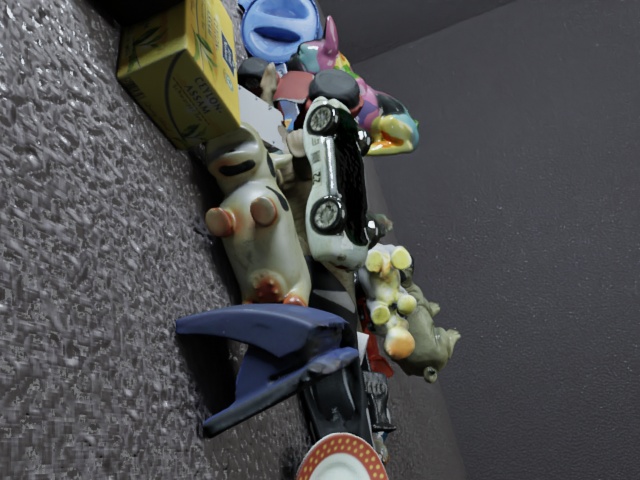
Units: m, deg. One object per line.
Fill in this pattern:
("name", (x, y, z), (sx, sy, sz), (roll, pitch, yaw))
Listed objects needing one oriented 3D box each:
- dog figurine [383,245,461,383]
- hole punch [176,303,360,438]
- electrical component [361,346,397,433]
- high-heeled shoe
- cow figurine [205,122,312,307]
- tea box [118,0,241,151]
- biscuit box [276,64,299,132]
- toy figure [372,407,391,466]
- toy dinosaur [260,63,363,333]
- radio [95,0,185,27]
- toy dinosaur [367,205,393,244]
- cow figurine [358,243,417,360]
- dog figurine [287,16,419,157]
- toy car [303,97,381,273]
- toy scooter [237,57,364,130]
("dog figurine", (0.136, 0.118, 0.860), (0.190, 0.121, 0.172), (56, 4, -41))
("hole punch", (-0.037, 0.082, 0.421), (0.092, 0.116, 0.142), (66, 10, 14))
("electrical component", (0.051, 0.196, 0.699), (0.047, 0.075, 0.119), (17, 53, -39))
("high-heeled shoe", (0.009, 0.150, 0.575), (0.145, 0.086, 0.248), (-85, 159, -65))
("cow figurine", (-0.060, -0.022, 0.531), (0.127, 0.086, 0.194), (-66, 140, -76))
("tea box", (-0.127, -0.181, 0.502), (0.098, 0.068, 0.170), (54, 20, -53))
("biscuit box", (-0.050, -0.180, 0.868), (0.059, 0.063, 0.202), (38, 34, -69))
("toy figure", (0.068, 0.274, 0.743), (0.064, 0.057, 0.154), (30, 23, -7))
("toy dinosaur", (-0.002, -0.002, 0.733), (0.198, 0.105, 0.470), (-74, 149, -76))
("radio", (-0.146, -0.306, 0.451), (0.073, 0.131, 0.229), (46, 28, -68))
("toy dinosaur", (0.106, 0.009, 1.193), (0.404, 0.131, 0.192), (67, 11, 7))
("cow figurine", (0.093, 0.086, 0.784), (0.098, 0.068, 0.167), (-149, -130, -75))
("dog figurine", (0.052, -0.232, 0.838), (0.108, 0.192, 0.219), (-76, 158, -78))
("toy car", (0.020, -0.064, 0.584), (0.073, 0.056, 0.202), (22, 56, -45))
("toy scooter", (-0.031, -0.184, 0.772), (0.135, 0.184, 0.075), (95, 9, -51))
